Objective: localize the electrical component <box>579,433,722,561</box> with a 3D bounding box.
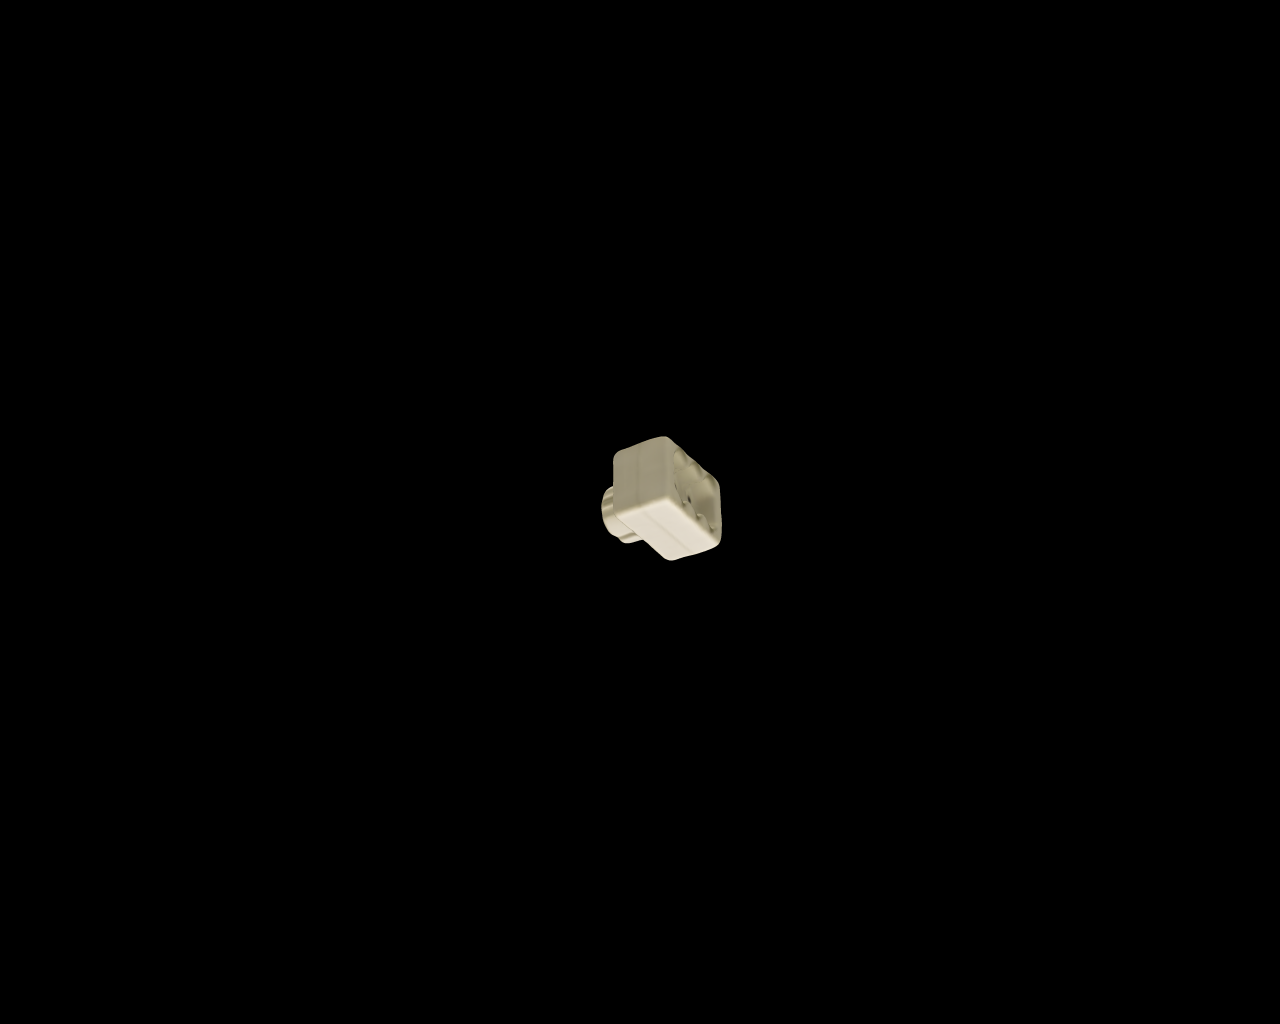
[{"bbox_3d":[0.001,-0.003,0.650,0.076,0.047,0.065,-18,-35,27],"label":"electrical component"}]
